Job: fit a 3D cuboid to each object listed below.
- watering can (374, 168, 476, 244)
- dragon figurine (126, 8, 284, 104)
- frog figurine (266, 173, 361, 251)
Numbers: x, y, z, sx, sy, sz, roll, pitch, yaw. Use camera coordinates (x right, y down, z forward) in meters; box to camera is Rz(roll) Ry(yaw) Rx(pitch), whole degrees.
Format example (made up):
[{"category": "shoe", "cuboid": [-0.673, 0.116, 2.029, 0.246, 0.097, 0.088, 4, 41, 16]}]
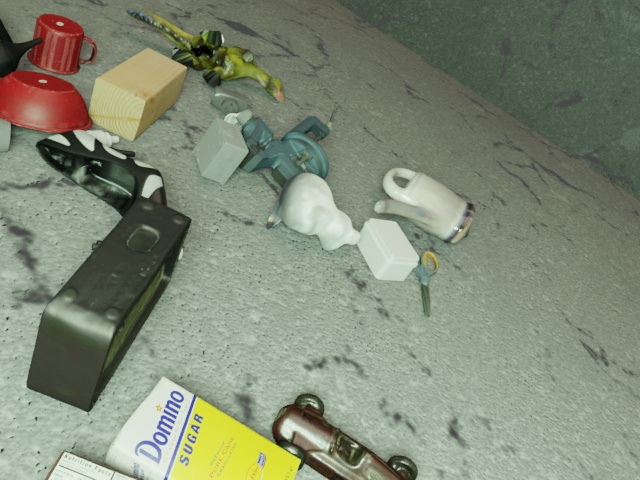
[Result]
[{"category": "watering can", "cuboid": [0.228, -0.069, 1.126, 0.225, 0.102, 0.353, 33, 27, 4]}, {"category": "dragon figurine", "cuboid": [-0.265, -0.473, 1.316, 0.410, 0.121, 0.245, 33, 16, -1]}, {"category": "frog figurine", "cuboid": [0.003, -0.046, 0.919, 0.160, 0.121, 0.138, 21, 13, 5]}]
